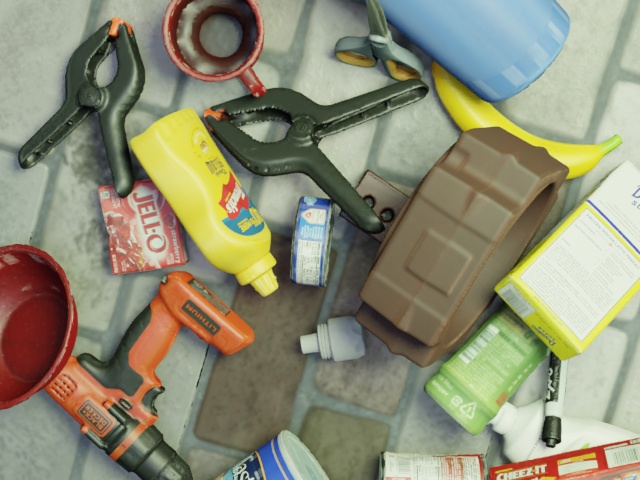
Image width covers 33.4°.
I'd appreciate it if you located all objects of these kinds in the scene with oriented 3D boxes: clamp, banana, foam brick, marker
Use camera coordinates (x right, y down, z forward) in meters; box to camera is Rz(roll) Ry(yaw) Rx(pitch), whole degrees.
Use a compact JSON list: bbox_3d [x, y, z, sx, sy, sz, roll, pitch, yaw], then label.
[{"bbox_3d":[-0.006,-0.104,1.010,0.210,0.036,0.164,19,67,18],"label":"clamp"},{"bbox_3d":[-0.225,-0.131,1.029,0.120,0.039,0.171,8,84,6],"label":"clamp"},{"bbox_3d":[0.187,-0.106,1.026,0.198,0.037,0.069,24,82,-1],"label":"banana"},{"bbox_3d":[0.064,-0.025,1.028,0.078,0.051,0.053,33,96,-2],"label":"foam brick"},{"bbox_3d":[0.227,0.141,1.024,0.020,0.020,0.121,12,62,0],"label":"marker"}]

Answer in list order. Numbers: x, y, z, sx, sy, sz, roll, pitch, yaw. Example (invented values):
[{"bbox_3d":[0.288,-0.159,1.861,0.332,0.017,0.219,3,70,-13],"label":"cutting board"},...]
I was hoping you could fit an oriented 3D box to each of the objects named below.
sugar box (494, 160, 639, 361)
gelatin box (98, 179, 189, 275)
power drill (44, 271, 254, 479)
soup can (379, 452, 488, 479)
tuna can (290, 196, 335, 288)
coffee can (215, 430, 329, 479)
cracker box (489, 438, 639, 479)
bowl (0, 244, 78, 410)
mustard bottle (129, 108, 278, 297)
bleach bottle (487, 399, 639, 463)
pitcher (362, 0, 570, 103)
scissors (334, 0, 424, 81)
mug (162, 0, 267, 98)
[{"bbox_3d":[0.251,0.017,0.973,0.176,0.048,0.093,-41,86,-24],"label":"sugar box"},{"bbox_3d":[-0.173,-0.015,1.047,0.073,0.030,0.089,-8,95,2],"label":"gelatin box"},{"bbox_3d":[-0.152,0.138,1.047,0.184,0.057,0.188,43,95,-2],"label":"power drill"},{"bbox_3d":[0.109,0.242,1.044,0.102,0.068,0.068,1,95,2],"label":"soup can"},{"bbox_3d":[-0.007,0.001,1.016,0.034,0.086,0.086,6,96,3],"label":"tuna can"},{"bbox_3d":[-0.062,0.266,1.034,0.140,0.103,0.103,-35,94,5],"label":"coffee can"},{"bbox_3d":[0.263,0.301,0.991,0.164,0.072,0.214,-15,100,12],"label":"cracker box"},{"bbox_3d":[-0.290,0.088,1.028,0.162,0.055,0.162,-8,70,23],"label":"bowl"},{"bbox_3d":[-0.099,-0.030,1.010,0.058,0.096,0.191,-31,95,21],"label":"mustard bottle"},{"bbox_3d":[0.282,0.221,1.041,0.251,0.068,0.102,29,95,1],"label":"bleach bottle"},{"bbox_3d":[0.101,-0.238,0.946,0.242,0.149,0.145,39,138,-18],"label":"pitcher"},{"bbox_3d":[0.038,-0.182,0.953,0.096,0.201,0.016,13,84,24],"label":"scissors"},{"bbox_3d":[-0.088,-0.184,1.002,0.093,0.081,0.117,-39,93,5],"label":"mug"}]
